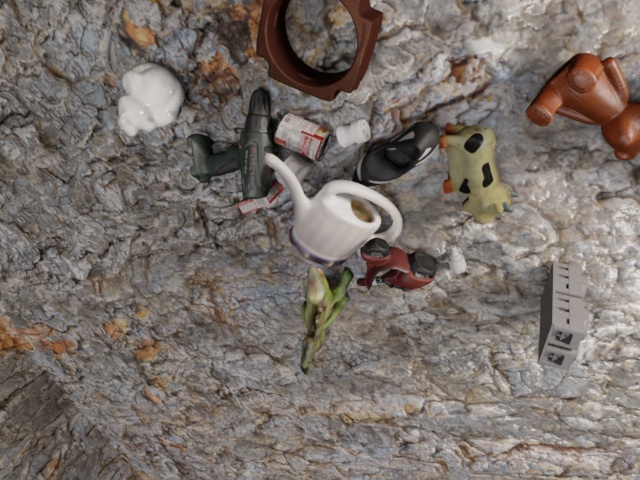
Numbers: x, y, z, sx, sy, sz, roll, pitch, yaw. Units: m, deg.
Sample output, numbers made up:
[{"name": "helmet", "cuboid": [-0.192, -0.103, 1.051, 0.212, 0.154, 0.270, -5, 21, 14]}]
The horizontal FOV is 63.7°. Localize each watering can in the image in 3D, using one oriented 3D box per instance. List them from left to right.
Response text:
[{"name": "watering can", "cuboid": [0.003, -0.055, 1.088, 0.346, 0.106, 0.220, 22, 133, -20]}]

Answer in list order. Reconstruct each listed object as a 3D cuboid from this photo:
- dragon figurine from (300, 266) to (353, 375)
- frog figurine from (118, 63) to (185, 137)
[{"name": "dragon figurine", "cuboid": [-0.014, 0.209, 1.228, 0.122, 0.248, 0.401, 13, 126, 11]}, {"name": "frog figurine", "cuboid": [-0.369, -0.298, 1.092, 0.121, 0.163, 0.136, -20, 113, 33]}]
